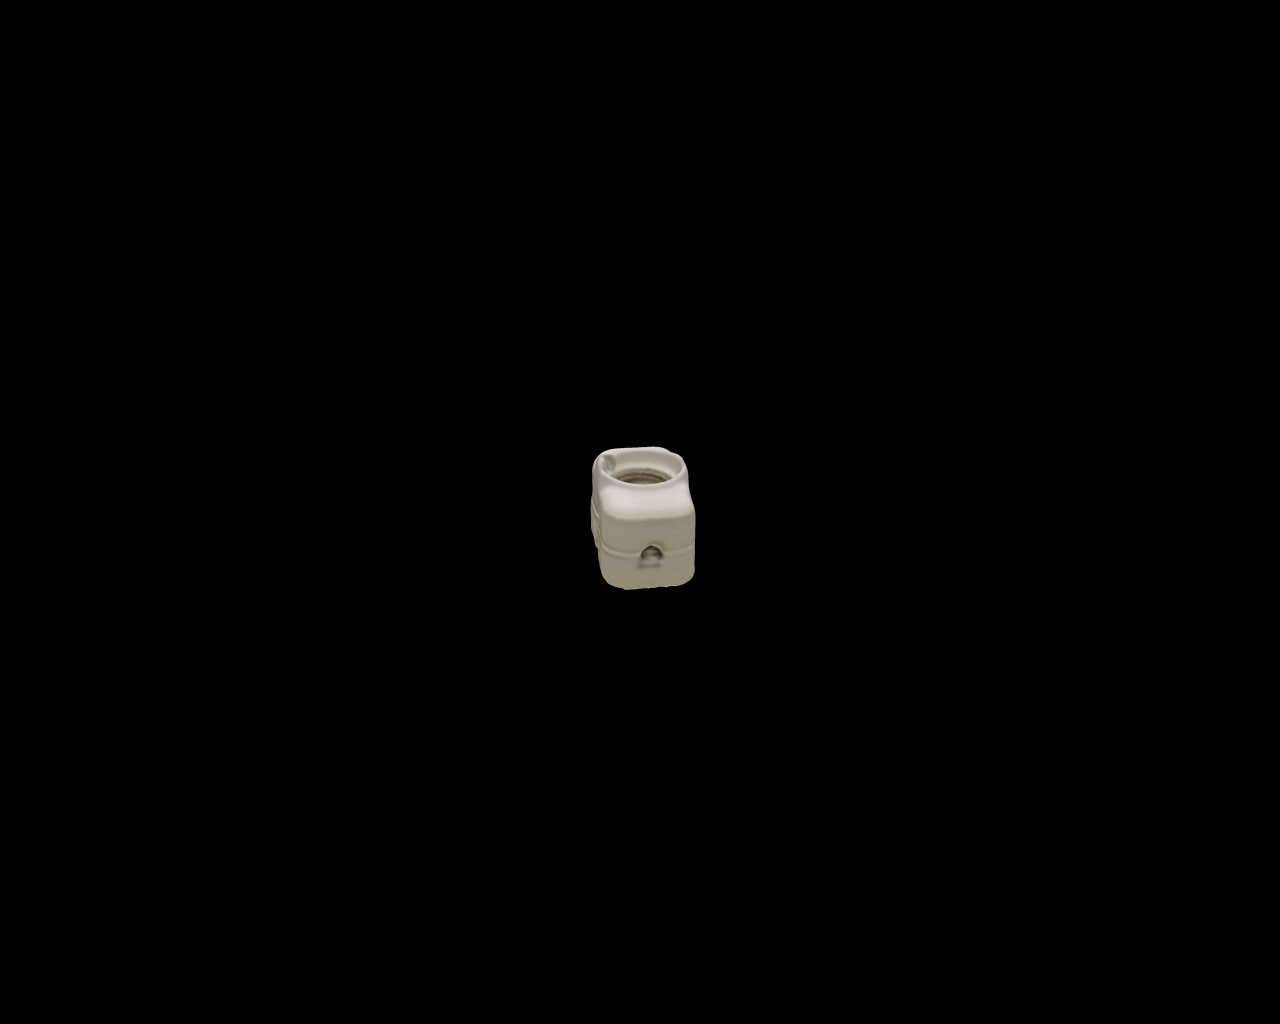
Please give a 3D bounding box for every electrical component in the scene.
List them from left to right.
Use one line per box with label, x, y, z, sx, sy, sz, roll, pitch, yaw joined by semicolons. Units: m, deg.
electrical component;0.001;-0.003;0.650;0.054;0.059;0.095;-3;26;-7
